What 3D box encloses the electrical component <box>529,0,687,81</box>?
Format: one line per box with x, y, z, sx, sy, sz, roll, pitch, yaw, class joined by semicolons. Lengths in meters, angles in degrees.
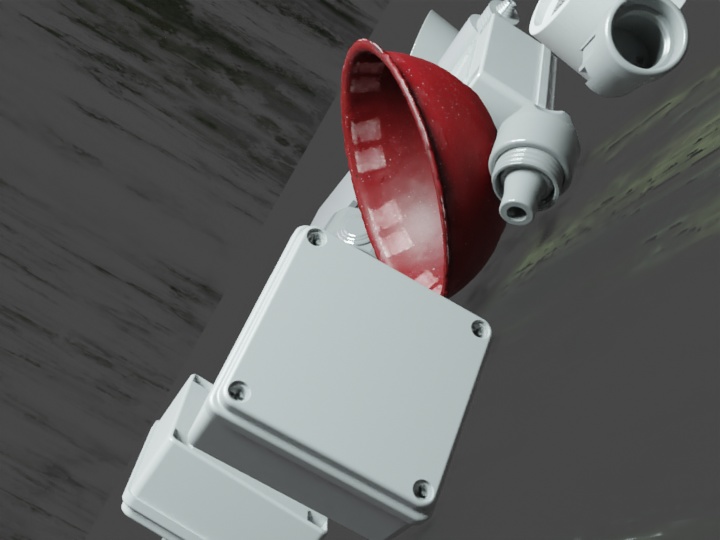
0.134;-0.160;0.577;0.108;0.060;0.108;-57;9;14;electrical component

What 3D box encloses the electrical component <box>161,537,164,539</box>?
-0.084;0.152;0.770;0.108;0.056;0.108;-48;14;52;electrical component

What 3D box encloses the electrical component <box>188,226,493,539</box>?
-0.007;0.052;0.499;0.056;0.109;0.108;-52;11;54;electrical component

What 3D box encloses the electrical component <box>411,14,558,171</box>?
0.076;-0.097;0.708;0.108;0.056;0.108;-53;10;33;electrical component

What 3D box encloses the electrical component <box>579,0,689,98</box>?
0.126;-0.104;0.505;0.040;0.040;0.046;-61;3;-10;electrical component

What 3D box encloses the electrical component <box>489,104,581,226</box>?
0.085;-0.050;0.539;0.043;0.043;0.062;-49;15;51;electrical component

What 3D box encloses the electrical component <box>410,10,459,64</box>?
0.070;-0.201;1.073;0.099;0.064;0.099;-57;8;13;electrical component

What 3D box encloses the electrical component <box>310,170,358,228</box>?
0.004;-0.039;0.911;0.186;0.060;0.105;-46;15;56;electrical component

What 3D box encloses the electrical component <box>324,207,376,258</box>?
0.000;0.000;0.740;0.051;0.080;0.080;-59;7;-37;electrical component

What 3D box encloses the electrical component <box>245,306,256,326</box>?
-0.062;0.038;1.023;0.108;0.060;0.108;-57;8;13;electrical component

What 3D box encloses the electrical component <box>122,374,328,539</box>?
-0.076;0.126;0.643;0.056;0.109;0.108;-55;9;11;electrical component

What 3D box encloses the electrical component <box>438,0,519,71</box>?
0.107;-0.197;0.919;0.081;0.043;0.043;-53;10;35;electrical component
